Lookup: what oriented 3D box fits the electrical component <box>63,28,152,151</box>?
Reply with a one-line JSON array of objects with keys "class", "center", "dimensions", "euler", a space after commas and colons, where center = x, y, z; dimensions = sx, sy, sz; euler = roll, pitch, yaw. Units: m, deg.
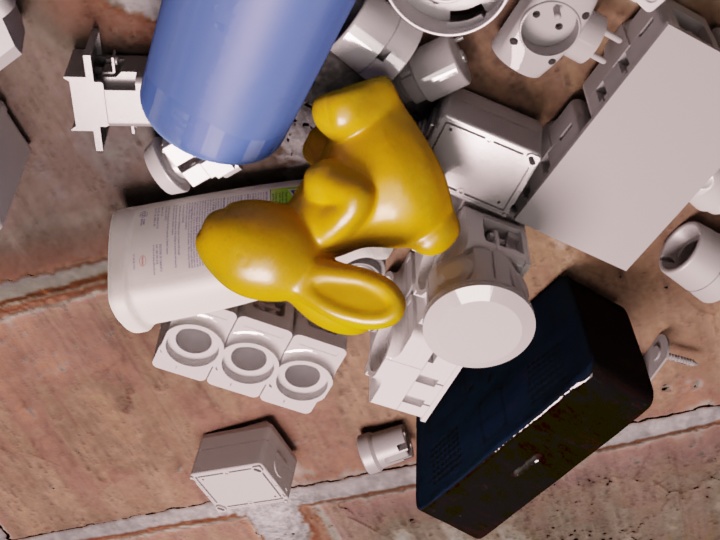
[{"class": "electrical component", "center": [-0.182, -0.133, 0.797], "dimensions": [0.064, 0.042, 0.081], "euler": [0, 131, -3]}]

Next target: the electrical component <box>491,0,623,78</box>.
[{"class": "electrical component", "center": [0.146, -0.170, 0.756], "dimensions": [0.079, 0.044, 0.077], "euler": [24, 126, -16]}]

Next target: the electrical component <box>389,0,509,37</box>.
[{"class": "electrical component", "center": [0.064, -0.209, 0.729], "dimensions": [0.099, 0.064, 0.099], "euler": [8, 125, 11]}]

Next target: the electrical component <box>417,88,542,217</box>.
[{"class": "electrical component", "center": [0.083, -0.095, 0.815], "dimensions": [0.096, 0.061, 0.061], "euler": [22, 128, -6]}]

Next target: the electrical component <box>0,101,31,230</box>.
[{"class": "electrical component", "center": [-0.303, -0.074, 0.803], "dimensions": [0.078, 0.113, 0.057], "euler": [-14, 131, 12]}]

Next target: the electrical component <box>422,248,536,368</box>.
[{"class": "electrical component", "center": [0.085, 0.028, 0.781], "dimensions": [0.080, 0.051, 0.080], "euler": [1, 130, 1]}]

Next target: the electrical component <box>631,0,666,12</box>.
[{"class": "electrical component", "center": [0.192, -0.230, 0.703], "dimensions": [0.100, 0.048, 0.100], "euler": [35, 122, -25]}]

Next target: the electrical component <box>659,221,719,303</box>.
[{"class": "electrical component", "center": [0.281, -0.008, 0.885], "dimensions": [0.047, 0.055, 0.055], "euler": [30, 124, -17]}]

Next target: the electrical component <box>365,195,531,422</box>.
[{"class": "electrical component", "center": [0.063, 0.019, 0.878], "dimensions": [0.060, 0.105, 0.186], "euler": [18, 128, -13]}]

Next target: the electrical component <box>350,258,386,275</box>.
[{"class": "electrical component", "center": [0.000, 0.000, 0.891], "dimensions": [0.043, 0.062, 0.043], "euler": [1, 130, 1]}]

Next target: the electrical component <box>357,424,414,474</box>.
[{"class": "electrical component", "center": [0.025, 0.174, 1.052], "dimensions": [0.046, 0.040, 0.040], "euler": [-20, 127, 10]}]

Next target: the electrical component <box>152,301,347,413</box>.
[{"class": "electrical component", "center": [-0.096, 0.062, 0.945], "dimensions": [0.150, 0.061, 0.089], "euler": [19, 128, -15]}]

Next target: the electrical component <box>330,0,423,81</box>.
[{"class": "electrical component", "center": [0.009, -0.164, 0.759], "dimensions": [0.047, 0.055, 0.055], "euler": [33, 123, -19]}]

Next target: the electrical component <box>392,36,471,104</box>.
[{"class": "electrical component", "center": [0.045, -0.141, 0.786], "dimensions": [0.078, 0.040, 0.040], "euler": [-23, 126, 19]}]

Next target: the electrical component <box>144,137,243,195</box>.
[{"class": "electrical component", "center": [-0.132, -0.089, 0.830], "dimensions": [0.055, 0.048, 0.066], "euler": [-28, 125, 13]}]

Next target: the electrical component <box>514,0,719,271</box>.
[{"class": "electrical component", "center": [0.208, -0.100, 0.804], "dimensions": [0.105, 0.060, 0.186], "euler": [23, 127, -17]}]

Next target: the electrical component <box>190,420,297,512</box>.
[{"class": "electrical component", "center": [-0.119, 0.193, 1.060], "dimensions": [0.096, 0.061, 0.061], "euler": [-13, 129, 22]}]

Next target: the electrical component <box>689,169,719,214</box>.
[{"class": "electrical component", "center": [0.279, -0.064, 0.844], "dimensions": [0.062, 0.043, 0.043], "euler": [34, 123, -26]}]
